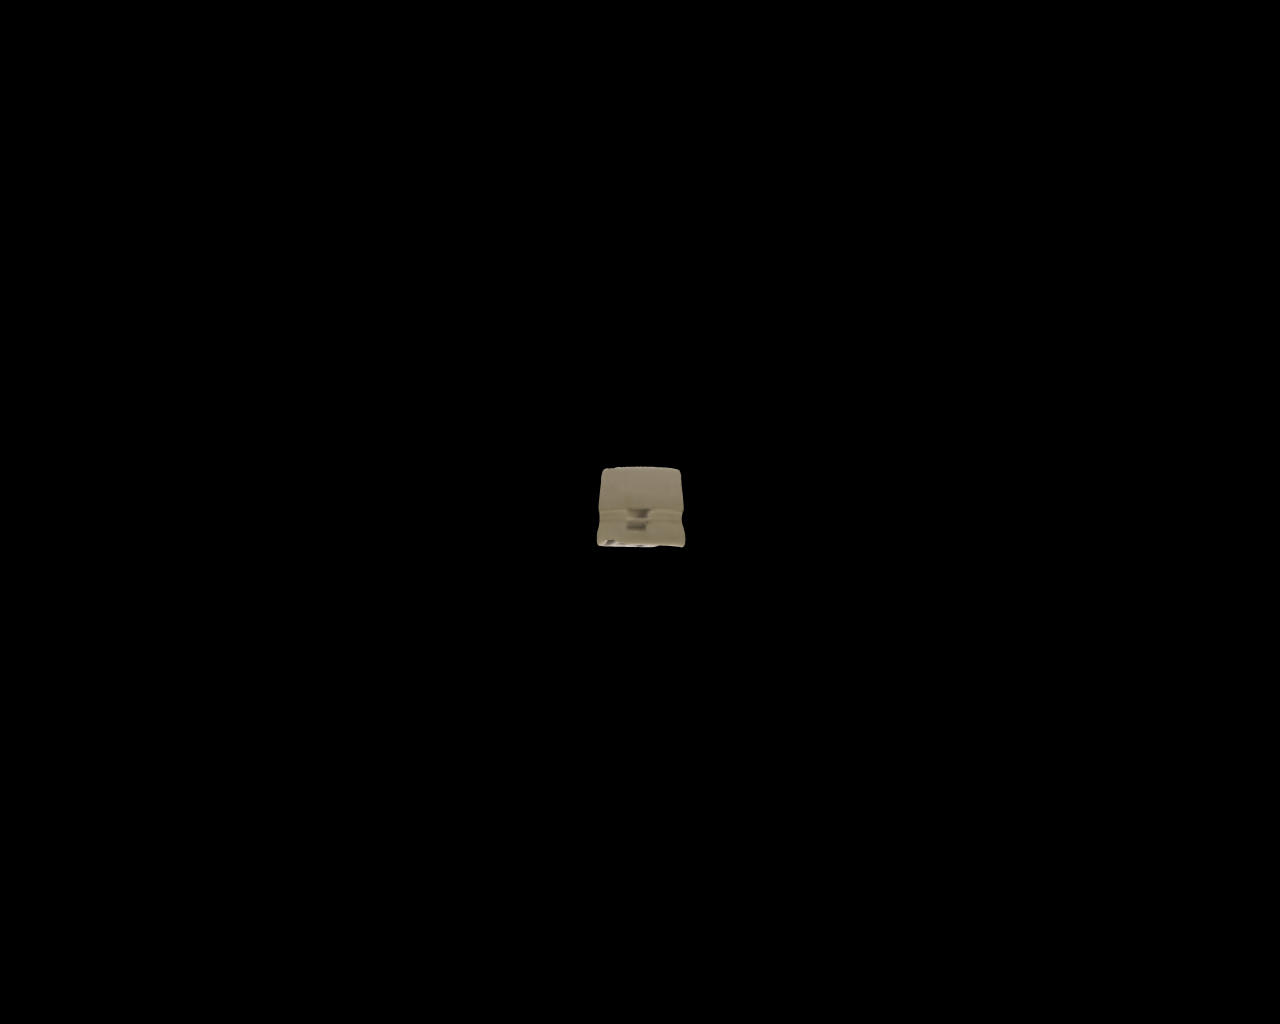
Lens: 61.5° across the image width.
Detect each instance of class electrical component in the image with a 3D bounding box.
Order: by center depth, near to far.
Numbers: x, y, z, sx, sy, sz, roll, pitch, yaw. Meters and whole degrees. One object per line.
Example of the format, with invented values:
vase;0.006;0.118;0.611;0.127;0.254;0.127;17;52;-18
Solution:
electrical component;0.001;-0.003;0.650;0.055;0.047;0.055;0;-3;0
